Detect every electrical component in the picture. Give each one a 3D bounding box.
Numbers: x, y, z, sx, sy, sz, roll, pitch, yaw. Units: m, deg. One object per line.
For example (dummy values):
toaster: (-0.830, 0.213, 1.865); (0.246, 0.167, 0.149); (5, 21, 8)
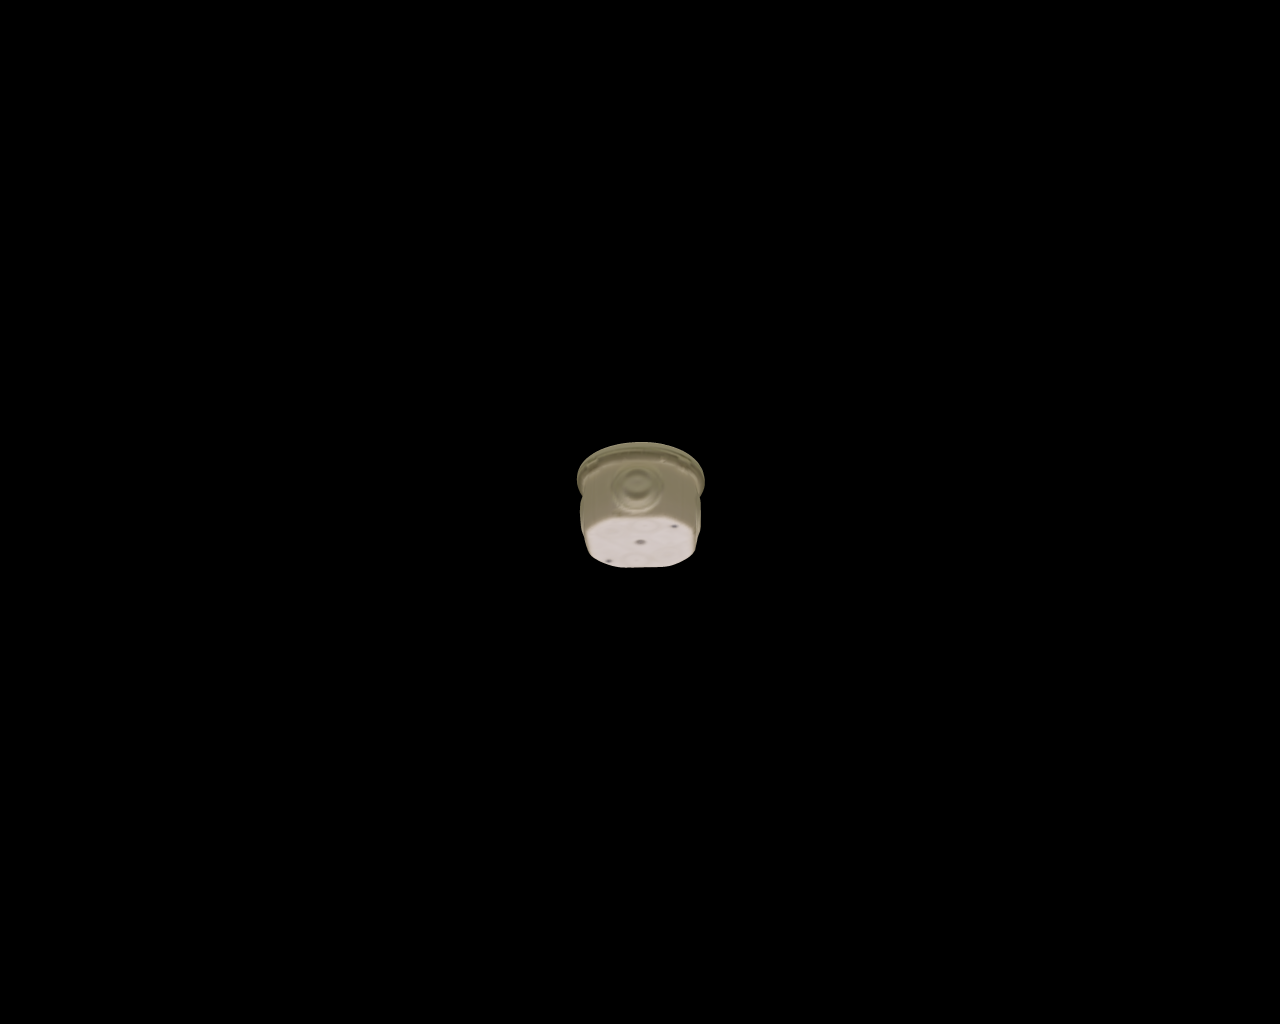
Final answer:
electrical component: (0.001, -0.003, 0.650); (0.080, 0.051, 0.080); (0, -30, 0)
